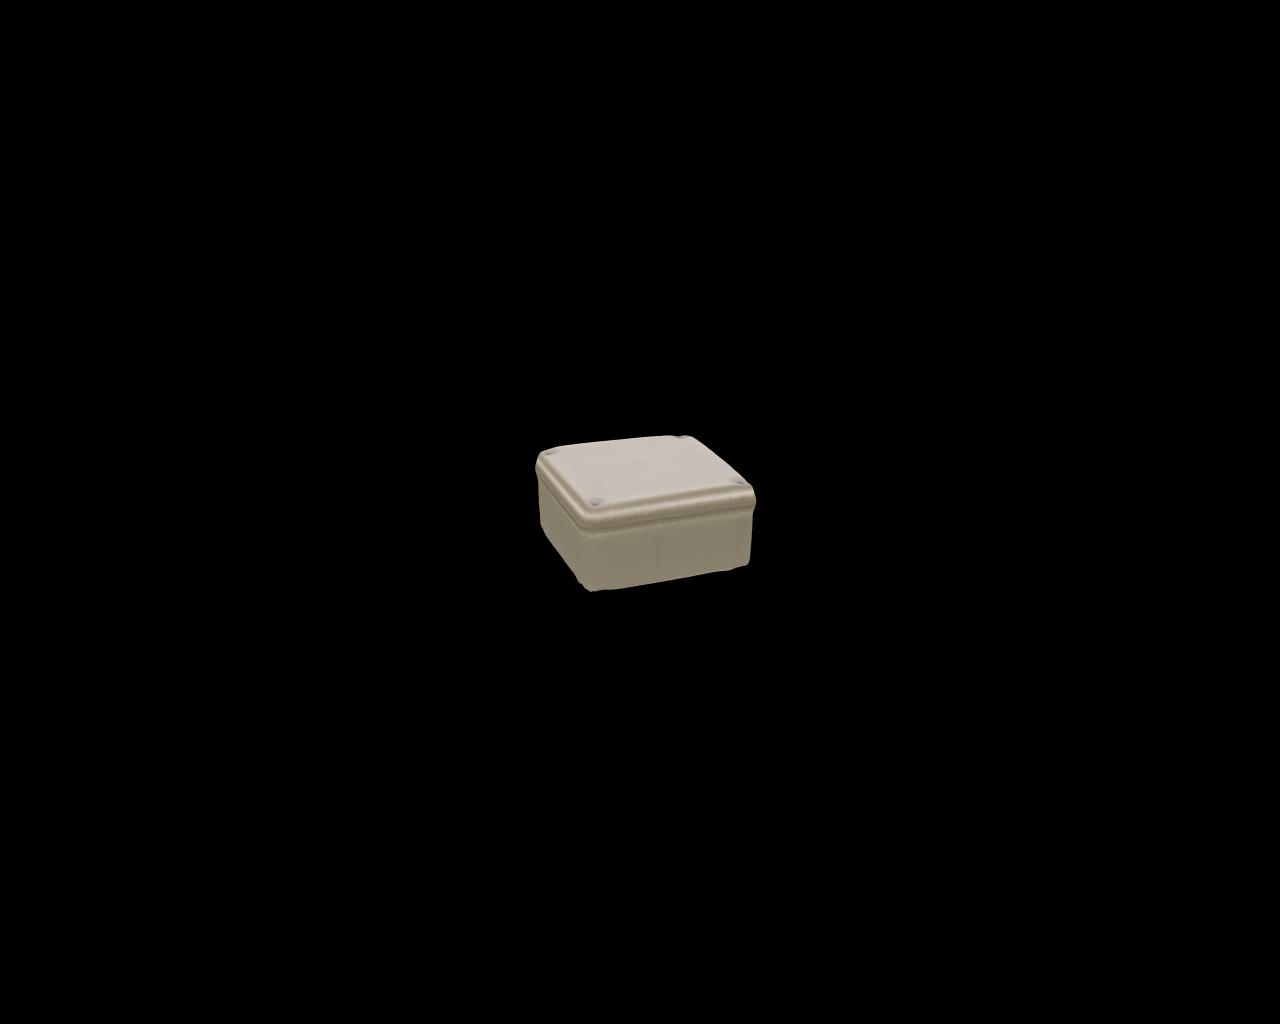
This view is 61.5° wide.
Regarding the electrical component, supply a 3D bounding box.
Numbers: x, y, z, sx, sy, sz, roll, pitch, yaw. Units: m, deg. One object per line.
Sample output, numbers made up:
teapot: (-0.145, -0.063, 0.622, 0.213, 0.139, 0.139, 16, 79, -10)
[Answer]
electrical component: (0.001, -0.003, 0.650, 0.109, 0.056, 0.109, -8, 24, -18)
